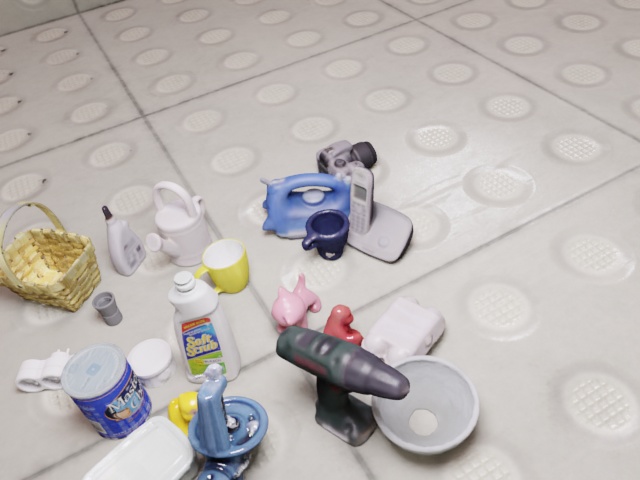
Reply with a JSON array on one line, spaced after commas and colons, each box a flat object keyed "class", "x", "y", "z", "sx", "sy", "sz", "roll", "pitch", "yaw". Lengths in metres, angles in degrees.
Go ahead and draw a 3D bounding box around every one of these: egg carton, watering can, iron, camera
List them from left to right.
[{"class": "watering can", "x": -0.298, "y": -0.038, "z": 1.211, "sx": 0.101, "sy": 0.194, "sz": 0.173, "roll": -3, "pitch": 44, "yaw": 6}, {"class": "iron", "x": -0.007, "y": -0.096, "z": 1.266, "sx": 0.258, "sy": 0.142, "sz": 0.118, "roll": -8, "pitch": 44, "yaw": 0}, {"class": "camera", "x": 0.075, "y": -0.187, "z": 1.376, "sx": 0.137, "sy": 0.101, "sz": 0.142, "roll": -26, "pitch": 47, "yaw": -18}, {"class": "egg carton", "x": 0.151, "y": 0.169, "z": 1.021, "sx": 0.107, "sy": 0.069, "sz": 0.150, "roll": 25, "pitch": 53, "yaw": 30}]

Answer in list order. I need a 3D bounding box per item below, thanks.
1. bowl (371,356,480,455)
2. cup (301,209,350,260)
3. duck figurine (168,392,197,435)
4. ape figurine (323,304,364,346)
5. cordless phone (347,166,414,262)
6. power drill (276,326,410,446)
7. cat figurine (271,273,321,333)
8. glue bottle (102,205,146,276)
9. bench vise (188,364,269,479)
[{"class": "bowl", "x": 0.166, "y": 0.272, "z": 0.910, "sx": 0.167, "sy": 0.075, "sz": 0.167, "roll": -4, "pitch": 44, "yaw": 4}, {"class": "cup", "x": 0.011, "y": 0.004, "z": 1.193, "sx": 0.091, "sy": 0.095, "sz": 0.118, "roll": 30, "pitch": 56, "yaw": 33}, {"class": "duck figurine", "x": -0.210, "y": 0.282, "z": 0.948, "sx": 0.104, "sy": 0.086, "sz": 0.078, "roll": 15, "pitch": 49, "yaw": 23}, {"class": "ape figurine", "x": 0.041, "y": 0.154, "z": 1.037, "sx": 0.076, "sy": 0.092, "sz": 0.077, "roll": -10, "pitch": 44, "yaw": -1}, {"class": "cordless phone", "x": 0.118, "y": -0.055, "z": 1.173, "sx": 0.147, "sy": 0.185, "sz": 0.094, "roll": 23, "pitch": 52, "yaw": 29}, {"class": "power drill", "x": 0.038, "y": 0.225, "z": 0.880, "sx": 0.228, "sy": 0.209, "sz": 0.076, "roll": 23, "pitch": 52, "yaw": 28}, {"class": "cat figurine", "x": -0.050, "y": 0.120, "z": 1.067, "sx": 0.067, "sy": 0.118, "sz": 0.128, "roll": 9, "pitch": 47, "yaw": 18}, {"class": "glue bottle", "x": -0.424, "y": -0.006, "z": 1.213, "sx": 0.037, "sy": 0.173, "sz": 0.078, "roll": 11, "pitch": 47, "yaw": 19}, {"class": "bench vise", "x": -0.136, "y": 0.294, "z": 0.827, "sx": 0.121, "sy": 0.220, "sz": 0.207, "roll": -9, "pitch": 44, "yaw": 0}]
